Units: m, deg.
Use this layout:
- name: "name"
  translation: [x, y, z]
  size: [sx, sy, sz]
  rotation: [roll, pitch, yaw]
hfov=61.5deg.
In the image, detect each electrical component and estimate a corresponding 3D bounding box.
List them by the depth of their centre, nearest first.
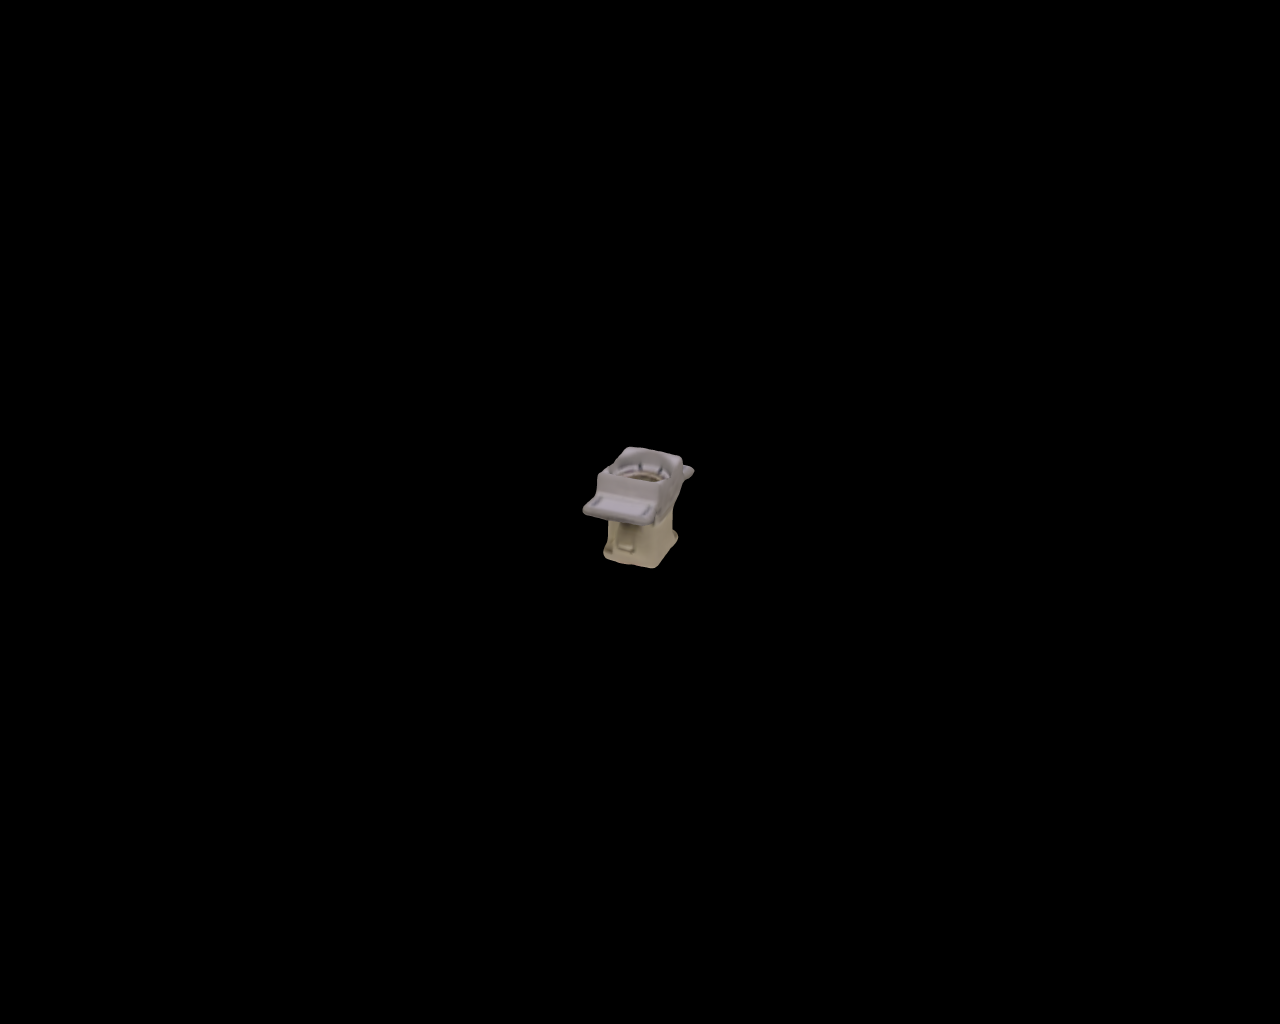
- name: "electrical component"
  translation: [0.001, -0.003, 0.650]
  size: [0.042, 0.063, 0.081]
  rotation: [11, 29, 21]
